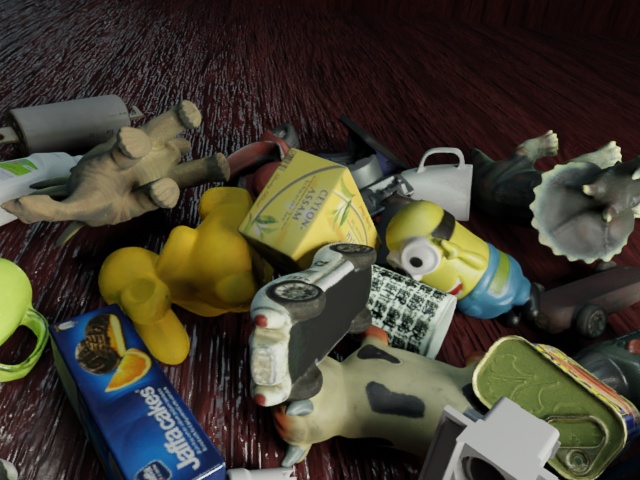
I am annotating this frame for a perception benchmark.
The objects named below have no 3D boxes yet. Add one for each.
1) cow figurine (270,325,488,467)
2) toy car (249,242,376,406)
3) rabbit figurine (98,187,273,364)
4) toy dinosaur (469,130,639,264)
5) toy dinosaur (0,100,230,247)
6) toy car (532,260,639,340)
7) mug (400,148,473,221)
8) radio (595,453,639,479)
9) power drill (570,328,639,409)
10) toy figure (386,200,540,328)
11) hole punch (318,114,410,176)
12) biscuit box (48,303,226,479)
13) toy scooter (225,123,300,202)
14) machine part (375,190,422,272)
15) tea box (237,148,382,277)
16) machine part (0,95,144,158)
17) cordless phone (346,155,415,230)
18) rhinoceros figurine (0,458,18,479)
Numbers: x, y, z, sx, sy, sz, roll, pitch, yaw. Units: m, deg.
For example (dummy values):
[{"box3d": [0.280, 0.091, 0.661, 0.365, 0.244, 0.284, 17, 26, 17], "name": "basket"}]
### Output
[{"box3d": [0.043, 0.132, 0.436, 0.195, 0.085, 0.127, 13, 26, 8], "name": "cow figurine"}, {"box3d": [-0.002, 0.053, 0.413, 0.056, 0.073, 0.202, 8, 16, 21], "name": "toy car"}, {"box3d": [-0.141, 0.043, 0.540, 0.173, 0.121, 0.162, -6, 41, 5], "name": "rabbit figurine"}, {"box3d": [0.302, -0.072, 0.772, 0.192, 0.131, 0.405, -21, 19, -24], "name": "toy dinosaur"}, {"box3d": [-0.221, -0.086, 0.650, 0.199, 0.105, 0.471, -17, 13, 15], "name": "toy dinosaur"}, {"box3d": [0.322, 0.067, 0.619, 0.202, 0.053, 0.089, -11, 15, -30], "name": "toy car"}, {"box3d": [0.167, -0.080, 0.784, 0.107, 0.109, 0.081, 2, 37, 16], "name": "mug"}, {"box3d": [0.289, 0.167, 0.369, 0.229, 0.131, 0.073, -7, 59, -23], "name": "radio"}, {"box3d": [0.309, 0.100, 0.446, 0.232, 0.207, 0.086, -8, 64, -33], "name": "power drill"}, {"box3d": [0.150, 0.027, 0.575, 0.180, 0.082, 0.089, 27, 34, -14], "name": "toy figure"}, {"box3d": [0.069, -0.126, 0.867, 0.115, 0.092, 0.142, 24, 16, -37], "name": "hole punch"}, {"box3d": [-0.147, 0.132, 0.414, 0.063, 0.059, 0.203, -18, 40, -35], "name": "biscuit box"}, {"box3d": [-0.085, -0.090, 0.767, 0.135, 0.075, 0.184, -18, 47, 3], "name": "toy scooter"}, {"box3d": [0.092, 0.010, 0.631, 0.084, 0.039, 0.139, 6, 67, 1], "name": "machine part"}, {"box3d": [-0.001, -0.002, 0.537, 0.068, 0.169, 0.098, 24, 77, 25], "name": "tea box"}, {"box3d": [-0.395, -0.181, 0.854, 0.079, 0.079, 0.243, 32, 38, 34], "name": "machine part"}, {"box3d": [0.095, -0.023, 0.715, 0.184, 0.088, 0.146, 38, 41, 23], "name": "cordless phone"}, {"box3d": [-0.139, 0.180, 0.298, 0.190, 0.112, 0.073, 25, 62, 4], "name": "rhinoceros figurine"}]
